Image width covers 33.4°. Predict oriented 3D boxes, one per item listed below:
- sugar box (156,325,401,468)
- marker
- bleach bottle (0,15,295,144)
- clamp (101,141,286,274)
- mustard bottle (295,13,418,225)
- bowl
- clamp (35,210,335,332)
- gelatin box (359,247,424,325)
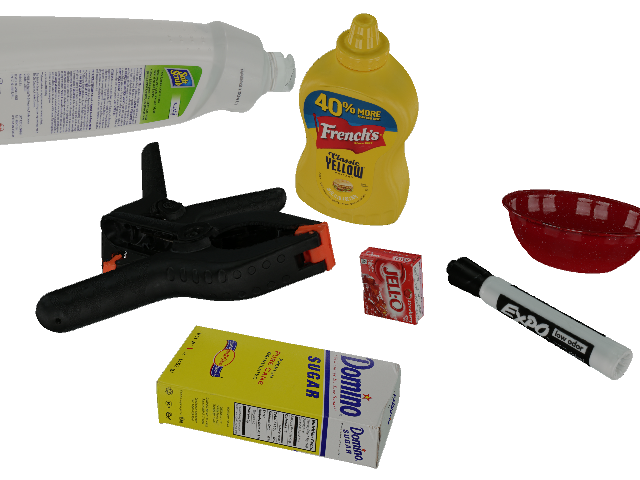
[{"bbox_3d":[-0.030,0.119,0.836,0.176,0.048,0.093,7,27,12],"label":"sugar box"},{"bbox_3d":[0.119,0.041,0.601,0.121,0.020,0.020,32,21,37],"label":"marker"},{"bbox_3d":[-0.144,-0.120,0.804,0.250,0.068,0.103,-3,-36,-17],"label":"bleach bottle"},{"bbox_3d":[-0.154,-0.026,1.037,0.165,0.036,0.209,25,41,22],"label":"clamp"},{"bbox_3d":[0.030,-0.099,0.865,0.096,0.192,0.058,18,48,14],"label":"mustard bottle"},{"bbox_3d":[0.266,-0.006,1.108,0.162,0.055,0.162,5,18,-2],"label":"bowl"},{"bbox_3d":[-0.080,0.016,0.628,0.172,0.039,0.120,-3,34,23],"label":"clamp"},{"bbox_3d":[0.089,0.056,1.332,0.073,0.089,0.030,11,32,28],"label":"gelatin box"}]
